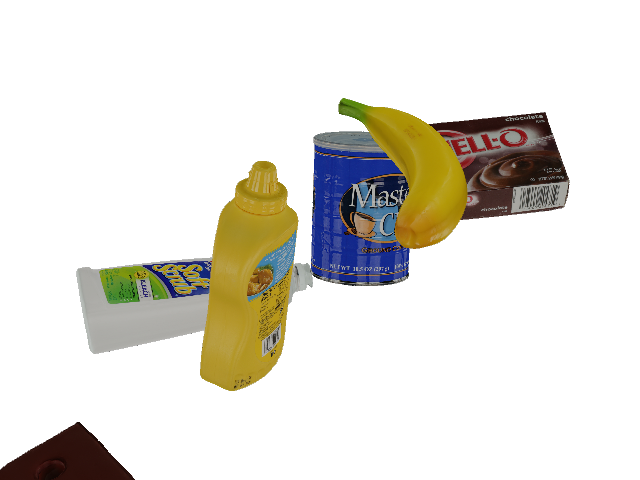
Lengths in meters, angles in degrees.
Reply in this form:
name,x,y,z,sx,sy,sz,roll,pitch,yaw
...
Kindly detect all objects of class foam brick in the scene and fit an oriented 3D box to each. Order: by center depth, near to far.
name,x,y,z,sx,sy,sz,roll,pitch,yaw
foam brick,-0.109,0.134,0.494,0.052,0.051,0.078,-30,43,-29

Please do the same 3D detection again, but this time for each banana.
name,x,y,z,sx,sy,sz,roll,pitch,yaw
banana,0.062,-0.043,0.703,0.069,0.037,0.198,-2,29,-10

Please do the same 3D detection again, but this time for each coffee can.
name,x,y,z,sx,sy,sz,roll,pitch,yaw
coffee can,0.042,-0.035,1.080,0.103,0.140,0.103,2,13,-1

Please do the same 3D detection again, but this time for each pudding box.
name,x,y,z,sx,sy,sz,roll,pitch,yaw
pudding box,0.144,-0.063,0.903,0.113,0.090,0.039,-5,-43,-1

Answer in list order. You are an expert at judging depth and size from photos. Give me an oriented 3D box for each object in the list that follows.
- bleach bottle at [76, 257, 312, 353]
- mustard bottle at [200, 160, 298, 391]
name,x,y,z,sx,sy,sz,roll,pitch,yaw
bleach bottle,-0.135,0.056,1.172,0.250,0.068,0.103,-10,36,-12
mustard bottle,-0.055,0.023,0.870,0.058,0.192,0.096,22,34,20
